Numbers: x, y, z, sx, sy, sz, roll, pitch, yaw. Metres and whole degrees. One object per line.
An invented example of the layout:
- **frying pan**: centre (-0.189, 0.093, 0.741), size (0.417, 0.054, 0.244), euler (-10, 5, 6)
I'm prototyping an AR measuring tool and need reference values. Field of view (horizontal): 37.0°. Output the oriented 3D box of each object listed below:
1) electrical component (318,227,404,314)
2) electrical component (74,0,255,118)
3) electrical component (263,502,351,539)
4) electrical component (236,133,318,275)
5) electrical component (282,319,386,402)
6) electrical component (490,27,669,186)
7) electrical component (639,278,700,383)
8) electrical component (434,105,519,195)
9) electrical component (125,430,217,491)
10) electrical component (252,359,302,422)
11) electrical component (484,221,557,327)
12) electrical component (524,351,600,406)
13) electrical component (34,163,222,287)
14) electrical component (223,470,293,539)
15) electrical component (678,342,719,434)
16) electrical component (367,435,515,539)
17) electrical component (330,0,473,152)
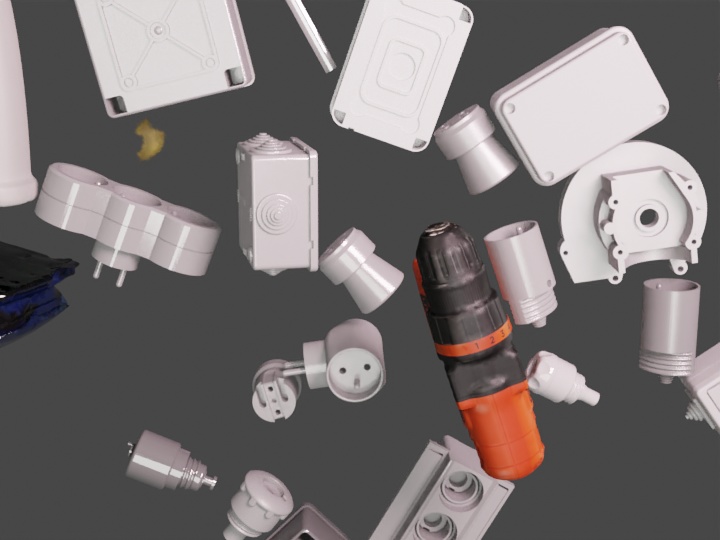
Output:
- **electrical component**: centre (0.000, 0.000, 0.841), size (0.045, 0.045, 0.055), euler (-43, 100, 9)
- **electrical component**: centre (-0.144, -0.176, 0.790), size (0.109, 0.056, 0.108), euler (-13, 103, 3)
- **electrical component**: centre (-0.045, 0.271, 0.902), size (0.109, 0.056, 0.109), euler (-44, 100, 9)
- **electrical component**: centre (-0.063, -0.050, 0.802), size (0.048, 0.099, 0.099), euler (-3, 104, -13)
- **electrical component**: centre (-0.021, 0.073, 0.842), size (0.079, 0.077, 0.044), euler (-9, 104, 3)
- **electrical component**: centre (0.163, -0.123, 0.806), size (0.113, 0.057, 0.078), euler (-31, 102, 7)
- **electrical component**: centre (0.246, 0.051, 0.857), size (0.043, 0.043, 0.081), euler (0, 104, -1)
- **electrical component**: centre (0.088, -0.092, 0.820), size (0.045, 0.045, 0.055), euler (-34, 102, 7)
- **electrical component**: centre (-0.155, 0.161, 0.881), size (0.078, 0.040, 0.040), euler (23, 102, -6)
- **electrical component**: centre (-0.068, 0.097, 0.864), size (0.040, 0.046, 0.040), euler (0, 104, -1)
- **electrical component**: centre (0.130, 0.007, 0.845), size (0.043, 0.043, 0.081), euler (-18, 103, 4)
- **electrical component**: centre (0.166, 0.092, 0.871), size (0.061, 0.035, 0.035), euler (27, 102, -10)
- **electrical component**: centre (-0.184, -0.023, 0.829), size (0.138, 0.052, 0.073), euler (21, 103, -5)
- **electrical component**: centre (-0.089, 0.200, 0.891), size (0.048, 0.048, 0.062), euler (36, 107, -9)
- **electrical component**: centre (0.305, 0.095, 0.860), size (0.096, 0.061, 0.061), euler (-35, 101, 7)
- **electrical component**: centre (0.059, 0.202, 0.882), size (0.079, 0.063, 0.121), euler (29, 102, -7)
- **electrical component**: centre (0.030, -0.152, 0.798), size (0.078, 0.057, 0.113), euler (19, 103, -5)
